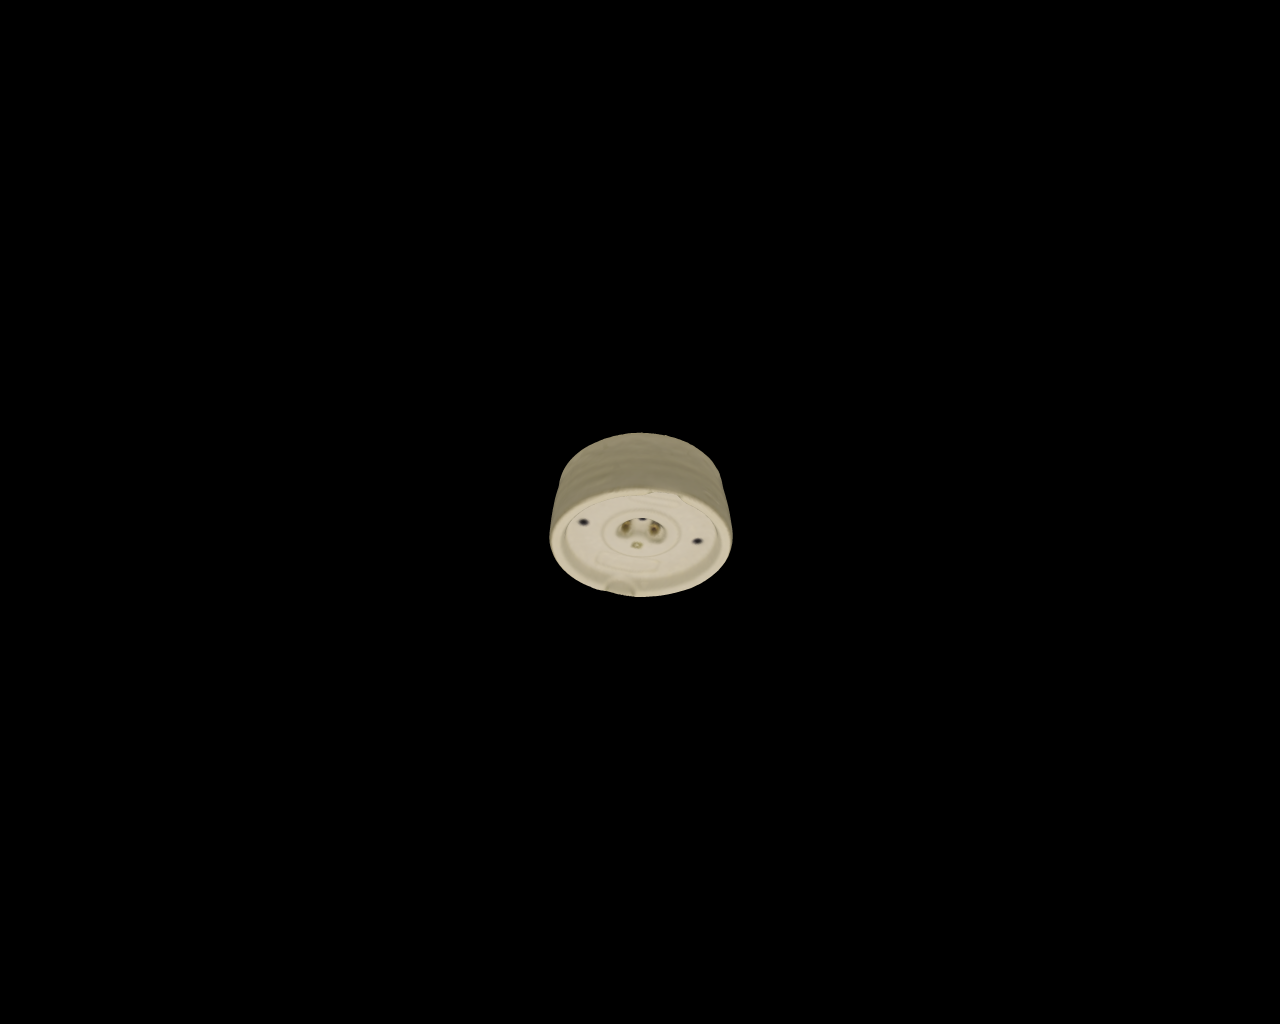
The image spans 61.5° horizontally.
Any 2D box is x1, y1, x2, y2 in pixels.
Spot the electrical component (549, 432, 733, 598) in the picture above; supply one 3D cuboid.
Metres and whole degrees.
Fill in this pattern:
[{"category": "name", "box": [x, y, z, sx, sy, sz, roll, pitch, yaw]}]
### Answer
[{"category": "electrical component", "box": [0.001, -0.003, 0.650, 0.108, 0.060, 0.108, 0, -39, 0]}]
